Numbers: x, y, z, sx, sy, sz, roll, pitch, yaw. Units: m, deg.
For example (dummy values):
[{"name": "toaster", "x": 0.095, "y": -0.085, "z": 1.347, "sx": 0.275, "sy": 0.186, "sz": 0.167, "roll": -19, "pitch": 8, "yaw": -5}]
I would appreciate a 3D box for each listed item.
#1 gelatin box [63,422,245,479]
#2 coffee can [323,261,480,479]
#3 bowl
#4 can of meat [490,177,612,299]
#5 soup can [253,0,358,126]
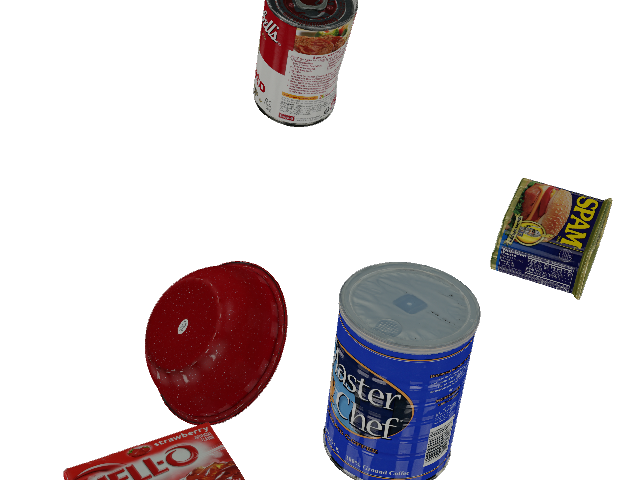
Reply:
[{"name": "gelatin box", "x": -0.089, "y": 0.141, "z": 0.585, "sx": 0.089, "sy": 0.030, "sz": 0.073, "roll": -15, "pitch": 28, "yaw": -20}, {"name": "coffee can", "x": 0.059, "y": 0.102, "z": 0.807, "sx": 0.103, "sy": 0.140, "sz": 0.103, "roll": 4, "pitch": 34, "yaw": -3}, {"name": "bowl", "x": -0.110, "y": 0.086, "z": 0.983, "sx": 0.162, "sy": 0.162, "sz": 0.055, "roll": 0, "pitch": -21, "yaw": 39}, {"name": "can of meat", "x": 0.209, "y": -0.005, "z": 0.967, "sx": 0.084, "sy": 0.057, "sz": 0.102, "roll": 17, "pitch": 47, "yaw": 17}, {"name": "soup can", "x": -0.013, "y": -0.145, "z": 0.809, "sx": 0.068, "sy": 0.068, "sz": 0.102, "roll": 0, "pitch": -38, "yaw": -11}]
